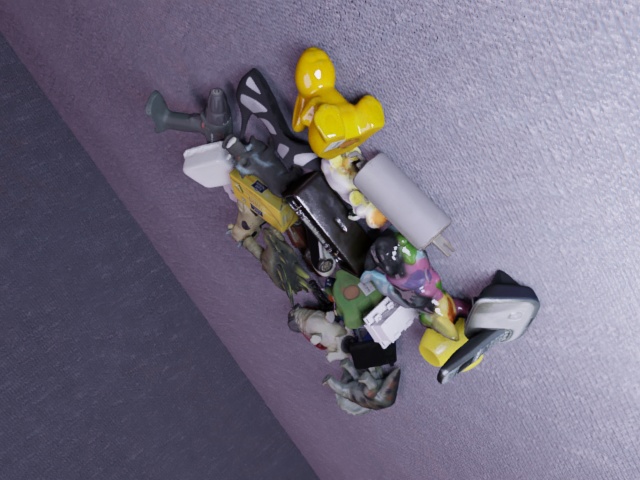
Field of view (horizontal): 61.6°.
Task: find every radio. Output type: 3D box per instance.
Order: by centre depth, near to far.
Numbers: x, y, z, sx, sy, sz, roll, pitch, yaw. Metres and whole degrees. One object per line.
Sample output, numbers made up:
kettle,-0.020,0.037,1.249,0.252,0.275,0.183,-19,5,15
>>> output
radio,0.022,-0.033,1.111,0.229,0.073,0.131,52,170,-15

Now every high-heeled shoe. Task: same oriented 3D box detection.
high-heeled shoe,-0.061,-0.237,1.072,0.249,0.086,0.145,23,111,9

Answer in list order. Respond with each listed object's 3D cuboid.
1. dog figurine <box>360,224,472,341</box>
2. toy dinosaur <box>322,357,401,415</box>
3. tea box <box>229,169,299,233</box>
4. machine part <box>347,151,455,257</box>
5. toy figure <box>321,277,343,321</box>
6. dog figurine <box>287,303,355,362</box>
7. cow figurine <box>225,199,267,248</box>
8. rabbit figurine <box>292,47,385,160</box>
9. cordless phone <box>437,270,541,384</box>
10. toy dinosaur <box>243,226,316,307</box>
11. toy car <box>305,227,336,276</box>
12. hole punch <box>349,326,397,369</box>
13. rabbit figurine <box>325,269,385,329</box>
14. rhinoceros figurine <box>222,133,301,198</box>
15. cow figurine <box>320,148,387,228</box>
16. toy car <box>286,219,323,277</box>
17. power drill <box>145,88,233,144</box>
dog figurine,0.194,0.083,0.994,0.219,0.108,0.191,37,150,19
toy dinosaur,0.147,0.430,1.551,0.192,0.131,0.405,45,154,-16
tea box,-0.131,-0.105,1.279,0.170,0.068,0.098,36,155,22
machine part,0.139,-0.065,0.912,0.243,0.079,0.079,46,155,11
toy figure,0.054,0.152,1.377,0.154,0.064,0.058,62,168,-24
dog figurine,0.008,0.253,1.501,0.172,0.121,0.191,50,163,-20
cow figurine,-0.185,-0.059,1.422,0.085,0.127,0.194,46,153,19
rabbit figurine,0.013,-0.230,0.895,0.173,0.122,0.162,66,165,1
cordless phone,0.258,0.150,0.871,0.089,0.184,0.146,43,155,28
toy dinosaur,-0.101,0.056,1.388,0.199,0.105,0.470,48,172,28
toy car,-0.003,-0.004,1.250,0.074,0.056,0.201,40,145,46
hole punch,0.134,0.258,1.361,0.092,0.116,0.142,-92,-9,-50
rabbit figurine,0.082,0.146,1.266,0.159,0.121,0.170,41,169,30
rhinoceros figurine,-0.133,-0.169,1.201,0.190,0.112,0.073,41,157,3
cow figurine,0.061,-0.094,1.017,0.167,0.068,0.098,60,160,-10
toy car,-0.042,0.009,1.361,0.202,0.053,0.089,56,159,-13
power drill,-0.307,-0.300,1.293,0.207,0.086,0.231,9,155,6
